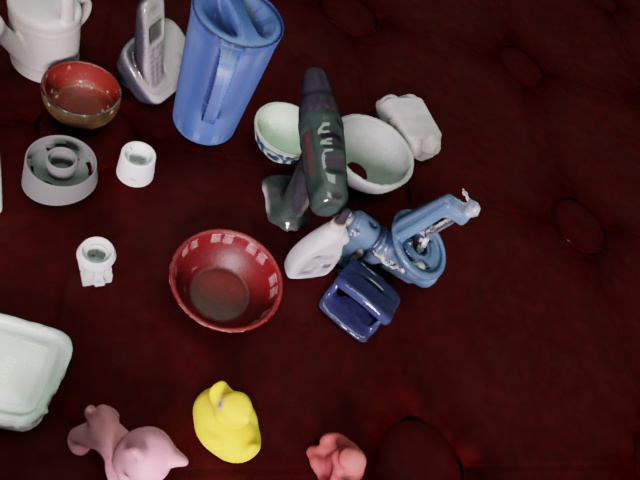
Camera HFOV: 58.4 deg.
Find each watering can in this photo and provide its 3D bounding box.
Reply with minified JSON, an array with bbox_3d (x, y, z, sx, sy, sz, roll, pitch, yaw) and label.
[{"bbox_3d":[-0.410,-0.330,0.846,0.101,0.194,0.173,23,53,-10],"label":"watering can"}]

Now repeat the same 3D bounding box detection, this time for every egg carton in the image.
[{"bbox_3d":[0.173,-0.225,1.141,0.107,0.069,0.150,-10,65,-31],"label":"egg carton"}]

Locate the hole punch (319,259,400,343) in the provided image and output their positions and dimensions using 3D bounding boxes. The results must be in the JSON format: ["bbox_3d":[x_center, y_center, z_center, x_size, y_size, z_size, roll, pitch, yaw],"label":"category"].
[{"bbox_3d":[0.067,0.082,0.879,0.108,0.091,0.101,39,51,2],"label":"hole punch"}]

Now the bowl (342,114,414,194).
[{"bbox_3d":[0.082,-0.144,1.041,0.168,0.074,0.167,13,55,-18],"label":"bowl"}]

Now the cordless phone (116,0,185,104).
[{"bbox_3d":[-0.255,-0.325,0.923,0.094,0.185,0.148,30,52,-5],"label":"cordless phone"}]

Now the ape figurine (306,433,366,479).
[{"bbox_3d":[0.029,0.285,0.731,0.076,0.092,0.078,25,52,-10],"label":"ape figurine"}]

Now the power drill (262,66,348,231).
[{"bbox_3d":[-0.023,-0.119,0.890,0.076,0.208,0.229,0,60,-25],"label":"power drill"}]

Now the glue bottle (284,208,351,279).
[{"bbox_3d":[0.008,0.003,0.849,0.078,0.173,0.037,-3,61,-27],"label":"glue bottle"}]

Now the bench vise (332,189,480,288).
[{"bbox_3d":[0.130,-0.005,0.883,0.208,0.219,0.121,5,58,-23],"label":"bench vise"}]

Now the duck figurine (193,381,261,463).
[{"bbox_3d":[-0.108,0.221,0.709,0.078,0.086,0.104,-29,75,-36],"label":"duck figurine"}]

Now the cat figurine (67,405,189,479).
[{"bbox_3d":[-0.213,0.228,0.633,0.128,0.117,0.067,40,51,2],"label":"cat figurine"}]
